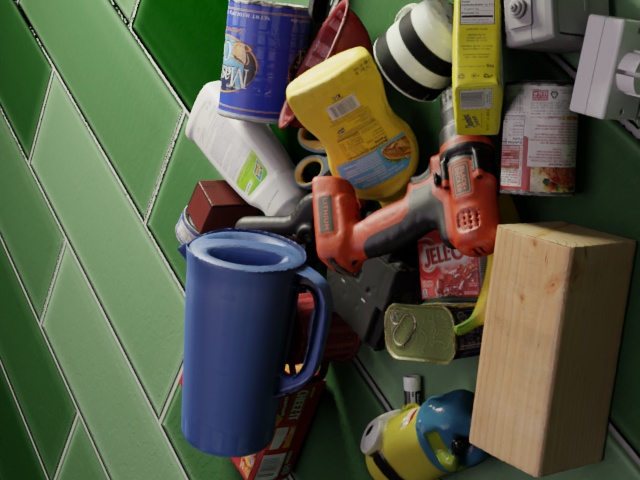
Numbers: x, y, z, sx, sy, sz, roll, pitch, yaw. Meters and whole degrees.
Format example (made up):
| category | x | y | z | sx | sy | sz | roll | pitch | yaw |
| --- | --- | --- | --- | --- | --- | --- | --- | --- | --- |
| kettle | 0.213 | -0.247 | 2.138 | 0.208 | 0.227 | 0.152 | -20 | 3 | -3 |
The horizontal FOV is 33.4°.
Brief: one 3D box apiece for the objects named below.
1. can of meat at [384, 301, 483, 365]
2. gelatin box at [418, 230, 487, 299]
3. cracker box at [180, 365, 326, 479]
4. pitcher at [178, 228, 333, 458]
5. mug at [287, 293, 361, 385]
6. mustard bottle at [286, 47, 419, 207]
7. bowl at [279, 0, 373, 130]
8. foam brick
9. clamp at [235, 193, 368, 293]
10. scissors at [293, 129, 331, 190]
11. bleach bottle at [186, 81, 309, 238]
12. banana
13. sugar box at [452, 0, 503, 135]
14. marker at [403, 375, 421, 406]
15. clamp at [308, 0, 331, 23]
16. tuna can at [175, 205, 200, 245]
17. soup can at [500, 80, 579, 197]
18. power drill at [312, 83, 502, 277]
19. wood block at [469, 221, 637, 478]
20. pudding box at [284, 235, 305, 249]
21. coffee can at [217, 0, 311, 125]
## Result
| category | x | y | z | sx | sy | sz | roll | pitch | yaw |
| --- | --- | --- | --- | --- | --- | --- | --- | --- | --- |
| can of meat | 0.129 | 0.089 | 1.065 | 0.102 | 0.083 | 0.057 | -3 | 91 | 54 |
| gelatin box | 0.138 | 0.022 | 1.092 | 0.089 | 0.030 | 0.073 | -7 | 87 | 54 |
| cracker box | -0.092 | 0.185 | 1.389 | 0.214 | 0.071 | 0.164 | 46 | 127 | 43 |
| pitcher | -0.084 | 0.119 | 1.196 | 0.149 | 0.144 | 0.243 | -137 | 50 | -59 |
| mug | -0.011 | 0.115 | 1.261 | 0.093 | 0.081 | 0.117 | 23 | 111 | 51 |
| mustard bottle | 0.050 | -0.100 | 1.118 | 0.191 | 0.096 | 0.058 | 57 | -170 | -27 |
| bowl | 0.014 | -0.185 | 1.191 | 0.162 | 0.055 | 0.162 | -59 | 14 | 23 |
| foam brick | -0.127 | -0.044 | 1.413 | 0.053 | 0.078 | 0.051 | 58 | 136 | 36 |
| clamp | -0.008 | 0.002 | 1.257 | 0.172 | 0.039 | 0.120 | -22 | 109 | 31 |
| scissors | 0.031 | -0.087 | 1.229 | 0.202 | 0.016 | 0.096 | 31 | 101 | 48 |
| bleach bottle | -0.084 | -0.092 | 1.363 | 0.251 | 0.067 | 0.103 | 54 | 135 | 33 |
| banana | 0.162 | -0.002 | 1.022 | 0.037 | 0.069 | 0.198 | 101 | 172 | -63 |
| sugar box | 0.144 | -0.195 | 0.979 | 0.093 | 0.048 | 0.176 | 72 | -162 | -67 |
| marker | 0.102 | 0.209 | 1.166 | 0.020 | 0.020 | 0.121 | 1 | 94 | 54 |
| clamp | 0.026 | -0.372 | 1.210 | 0.165 | 0.036 | 0.210 | -21 | 74 | 51 |
| tuna can | -0.150 | -0.014 | 1.439 | 0.086 | 0.085 | 0.034 | 56 | 133 | 35 |
| soup can | 0.199 | -0.092 | 0.968 | 0.069 | 0.068 | 0.102 | 9 | 99 | 53 |
| power drill | 0.083 | -0.052 | 1.040 | 0.188 | 0.057 | 0.184 | -19 | 58 | 28 |
| wood block | 0.205 | 0.094 | 0.955 | 0.090 | 0.090 | 0.206 | 21 | 109 | 52 |
| pudding box | -0.059 | 0.038 | 1.359 | 0.090 | 0.039 | 0.113 | 33 | 120 | 48 |
| coffee can | -0.067 | -0.218 | 1.294 | 0.103 | 0.102 | 0.140 | 24 | 112 | 51 |
